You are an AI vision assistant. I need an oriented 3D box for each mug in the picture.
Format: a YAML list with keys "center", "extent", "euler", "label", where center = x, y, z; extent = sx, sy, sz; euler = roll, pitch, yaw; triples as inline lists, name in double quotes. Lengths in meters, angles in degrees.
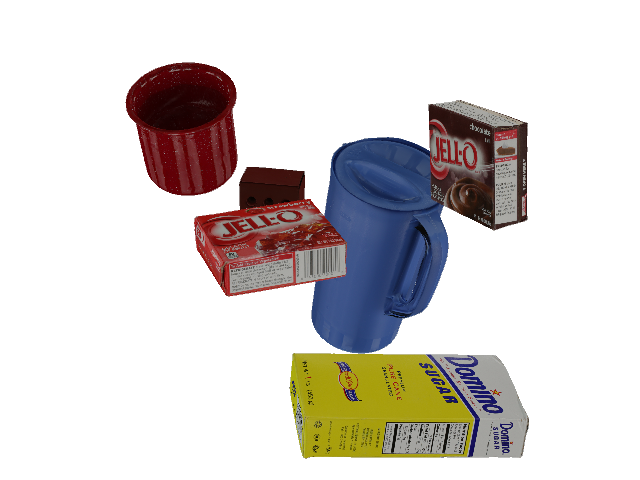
- center: [-0.111, -0.102, 0.928]
  extent: [0.093, 0.117, 0.081]
  euler: [12, -41, 13]
  label: "mug"

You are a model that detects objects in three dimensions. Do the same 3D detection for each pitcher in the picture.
- center: [0.064, 0.019, 1.212]
  extent: [0.145, 0.243, 0.149]
  euler: [15, 40, 4]
  label: "pitcher"

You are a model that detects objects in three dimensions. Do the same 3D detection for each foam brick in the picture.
- center: [-0.060, -0.057, 1.341]
  extent: [0.078, 0.053, 0.051]
  euler: [4, 28, 7]
  label: "foam brick"

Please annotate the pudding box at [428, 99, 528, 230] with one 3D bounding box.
- center: [0.135, -0.068, 0.926]
  extent: [0.039, 0.090, 0.114]
  euler: [-13, 21, -22]
  label: "pudding box"

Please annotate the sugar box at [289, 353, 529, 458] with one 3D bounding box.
- center: [0.067, 0.130, 0.850]
  extent: [0.176, 0.048, 0.093]
  euler: [-1, 28, -7]
  label: "sugar box"

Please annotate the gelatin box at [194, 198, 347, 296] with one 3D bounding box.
- center: [-0.035, 0.003, 0.735]
  extent: [0.089, 0.030, 0.073]
  euler: [-9, 29, -18]
  label: "gelatin box"
